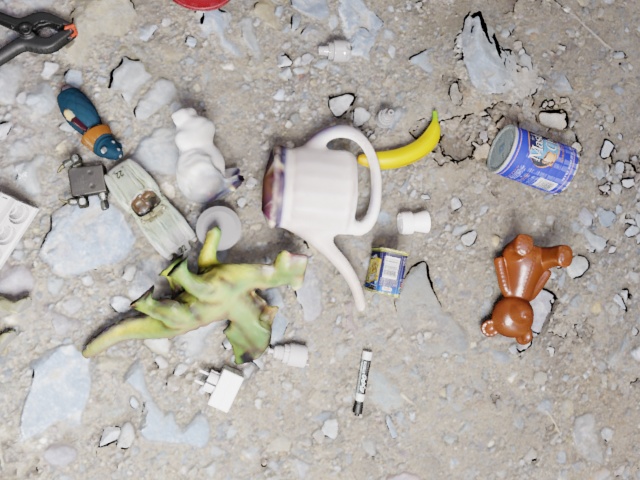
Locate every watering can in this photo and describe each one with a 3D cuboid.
[{"bbox_3d":[0.003,-0.048,0.952,0.224,0.103,0.350,4,-97,-8],"label":"watering can"}]

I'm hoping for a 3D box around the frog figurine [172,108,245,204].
[{"bbox_3d":[-0.219,-0.147,0.907,0.121,0.140,0.157,-33,-68,18],"label":"frog figurine"}]

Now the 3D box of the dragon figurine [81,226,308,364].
[{"bbox_3d":[-0.190,0.136,0.897,0.407,0.124,0.240,-41,-73,11],"label":"dragon figurine"}]
